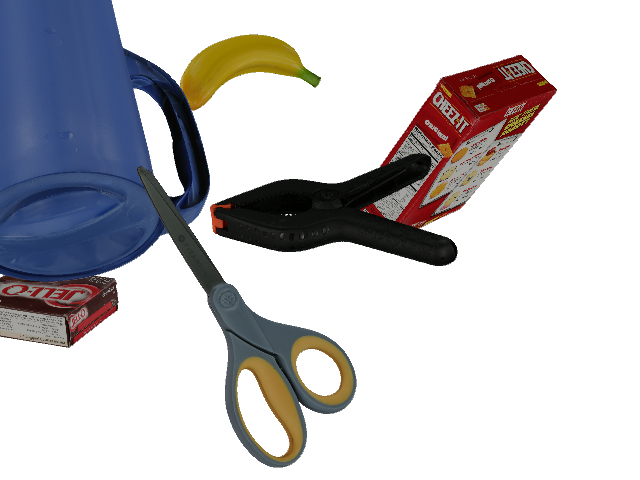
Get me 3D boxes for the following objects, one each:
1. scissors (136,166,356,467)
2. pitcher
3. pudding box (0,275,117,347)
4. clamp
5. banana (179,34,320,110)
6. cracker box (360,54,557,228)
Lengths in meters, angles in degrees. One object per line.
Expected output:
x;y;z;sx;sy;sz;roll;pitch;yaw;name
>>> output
-0.040;0.039;0.664;0.096;0.202;0.016;-17;-4;-27;scissors
-0.184;-0.102;0.773;0.145;0.243;0.149;-24;-31;17;pitcher
-0.262;0.061;1.008;0.114;0.039;0.090;4;20;19;pudding box
0.011;-0.030;0.933;0.210;0.036;0.164;0;32;5;clamp
-0.078;-0.169;1.042;0.070;0.037;0.197;43;37;21;banana
0.150;-0.105;1.225;0.163;0.072;0.214;-24;-24;-44;cracker box
